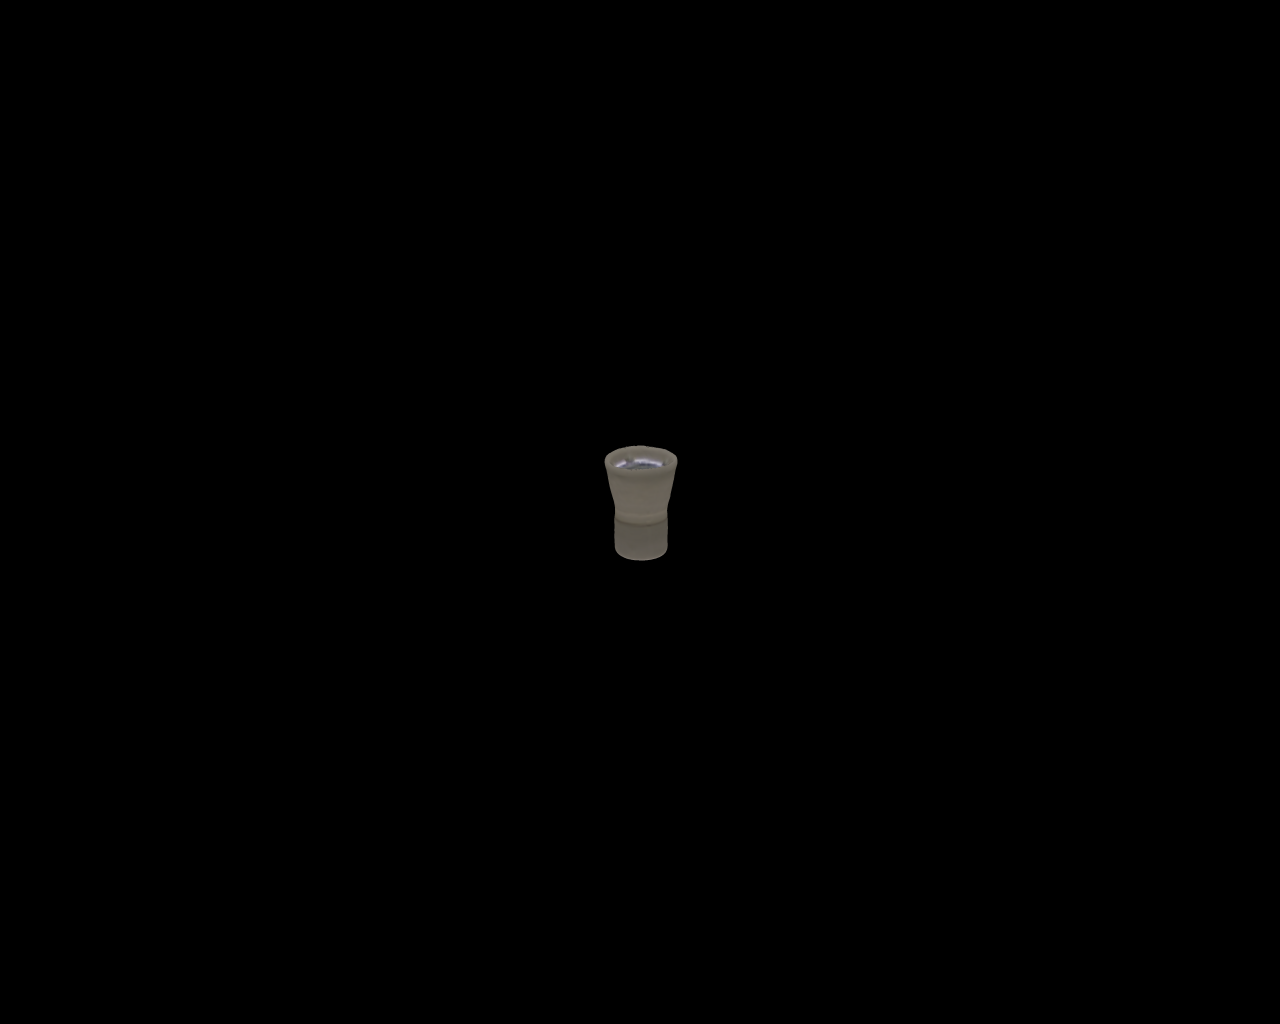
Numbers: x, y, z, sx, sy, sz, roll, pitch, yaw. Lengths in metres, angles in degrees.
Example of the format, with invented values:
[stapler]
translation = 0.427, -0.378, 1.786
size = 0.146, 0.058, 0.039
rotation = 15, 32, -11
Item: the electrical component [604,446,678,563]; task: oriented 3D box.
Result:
[electrical component]
translation = 0.001, -0.003, 0.650
size = 0.044, 0.065, 0.044
rotation = 0, 21, 0
